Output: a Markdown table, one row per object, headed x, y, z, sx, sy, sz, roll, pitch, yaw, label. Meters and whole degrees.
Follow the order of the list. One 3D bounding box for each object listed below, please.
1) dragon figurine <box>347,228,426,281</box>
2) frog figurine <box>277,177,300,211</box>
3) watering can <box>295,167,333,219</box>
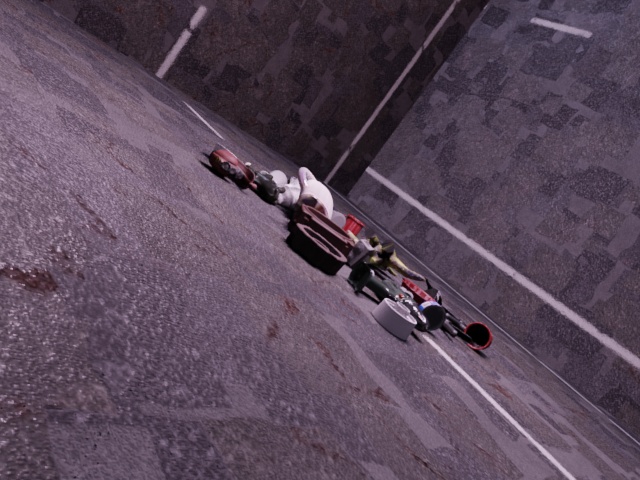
| x | y | z | sx | sy | sz | roll | pitch | yaw | label |
| --- | --- | --- | --- | --- | --- | --- | --- | --- | --- |
| 0.238 | 0.073 | 1.916 | 0.415 | 0.122 | 0.239 | 36 | -2 | 29 | dragon figurine |
| -0.110 | -0.152 | 1.889 | 0.138 | 0.120 | 0.162 | 45 | 45 | 6 | frog figurine |
| 0.006 | -0.091 | 1.817 | 0.343 | 0.103 | 0.229 | 61 | 20 | -21 | watering can |
